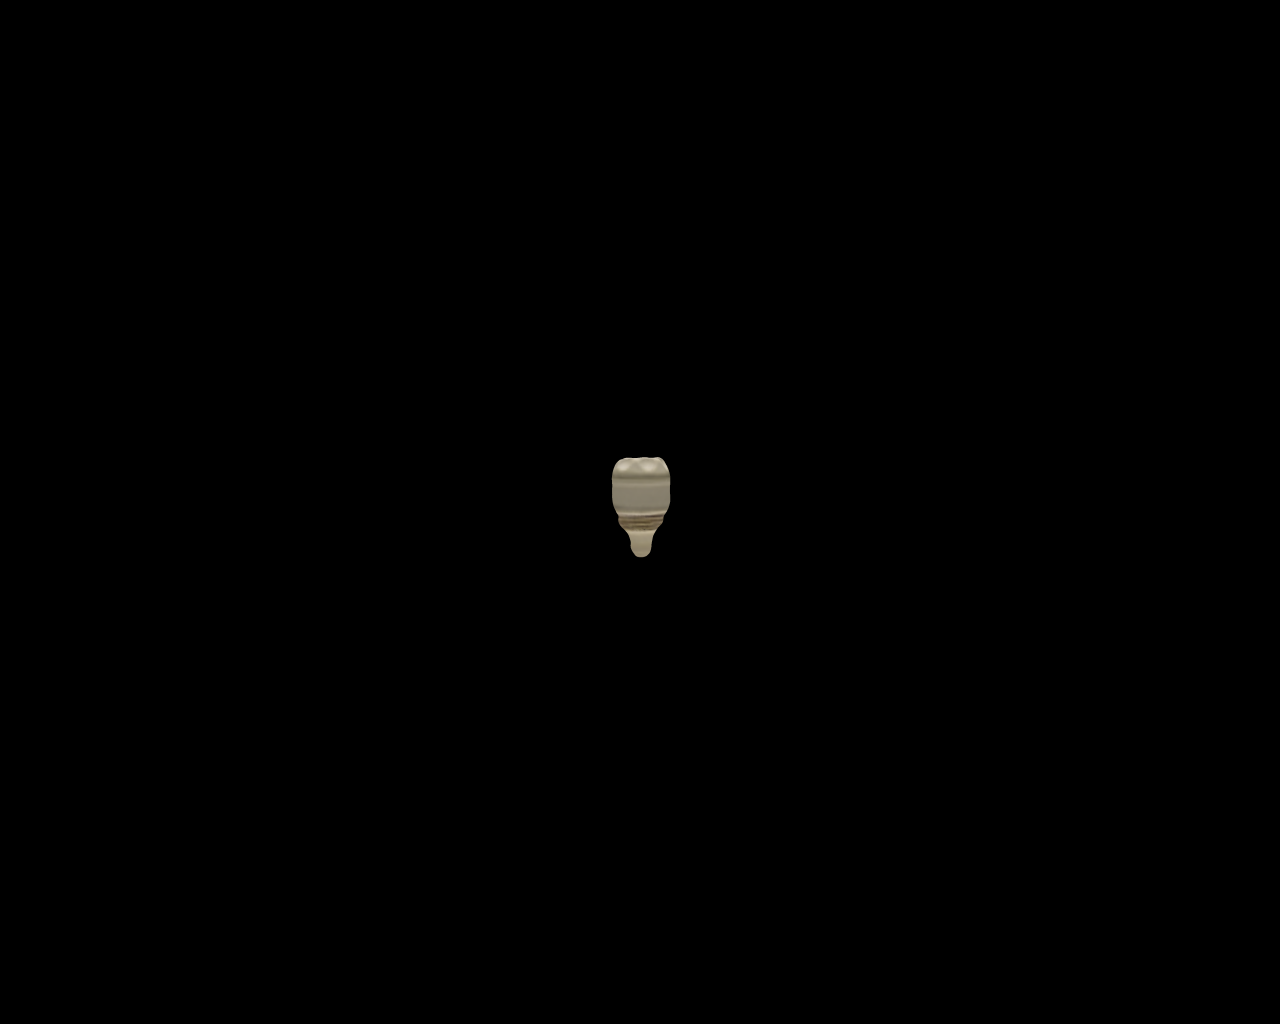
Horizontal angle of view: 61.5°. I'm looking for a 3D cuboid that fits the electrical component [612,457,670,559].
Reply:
[{"bbox_3d":[0.001,-0.003,0.650,0.035,0.061,0.035,0,5,0],"label":"electrical component"}]
